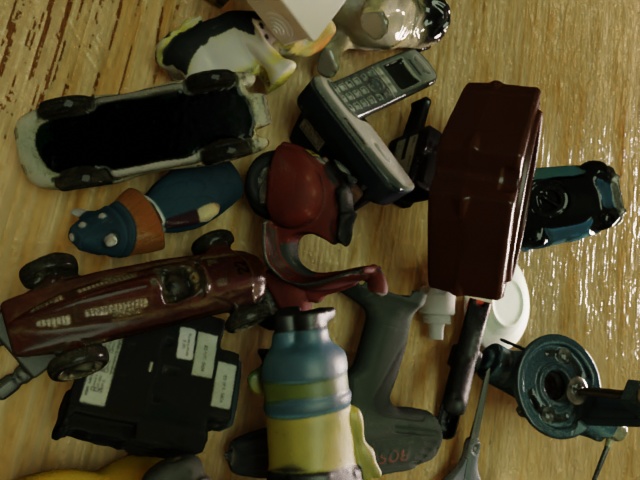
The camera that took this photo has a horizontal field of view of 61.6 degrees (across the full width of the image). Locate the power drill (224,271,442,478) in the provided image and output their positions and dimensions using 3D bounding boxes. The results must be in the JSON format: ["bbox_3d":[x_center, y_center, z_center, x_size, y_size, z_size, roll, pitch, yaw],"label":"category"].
[{"bbox_3d":[0.031,0.138,0.545,0.232,0.086,0.207,16,72,-26],"label":"power drill"}]

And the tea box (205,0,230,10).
[{"bbox_3d":[-0.080,-0.325,0.513,0.068,0.098,0.169,23,72,-29],"label":"tea box"}]

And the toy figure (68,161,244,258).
[{"bbox_3d":[-0.138,-0.024,0.466,0.154,0.064,0.057,-32,116,-31],"label":"toy figure"}]

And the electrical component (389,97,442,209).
[{"bbox_3d":[0.116,-0.101,0.627,0.047,0.075,0.119,26,69,-28],"label":"electrical component"}]

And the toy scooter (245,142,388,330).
[{"bbox_3d":[-0.001,-0.002,0.502,0.075,0.135,0.183,0,91,-65],"label":"toy scooter"}]

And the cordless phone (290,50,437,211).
[{"bbox_3d":[0.075,-0.123,0.572,0.184,0.088,0.146,-33,82,-27],"label":"cordless phone"}]

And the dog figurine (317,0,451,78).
[{"bbox_3d":[0.056,-0.283,0.606,0.190,0.121,0.172,-36,108,-44],"label":"dog figurine"}]

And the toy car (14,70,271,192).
[{"bbox_3d":[-0.140,-0.089,0.440,0.202,0.056,0.073,-13,98,-8],"label":"toy car"}]

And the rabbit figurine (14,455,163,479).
[{"bbox_3d":[-0.174,0.236,0.405,0.162,0.122,0.173,43,50,-11],"label":"rabbit figurine"}]

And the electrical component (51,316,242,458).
[{"bbox_3d":[-0.131,0.114,0.439,0.134,0.058,0.115,22,55,-23],"label":"electrical component"}]

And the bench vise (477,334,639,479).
[{"bbox_3d":[0.315,0.192,0.634,0.223,0.240,0.129,40,69,-5],"label":"bench vise"}]

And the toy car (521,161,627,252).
[{"bbox_3d":[0.308,-0.045,0.718,0.162,0.103,0.109,-11,82,11],"label":"toy car"}]

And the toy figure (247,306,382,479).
[{"bbox_3d":[-0.012,0.147,0.447,0.089,0.082,0.180,-5,88,-46],"label":"toy figure"}]

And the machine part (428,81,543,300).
[{"bbox_3d":[0.183,-0.051,0.585,0.201,0.087,0.201,-58,148,-41],"label":"machine part"}]

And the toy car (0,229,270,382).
[{"bbox_3d":[-0.127,0.041,0.413,0.202,0.053,0.089,-8,66,-42],"label":"toy car"}]

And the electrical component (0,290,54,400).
[{"bbox_3d":[-0.226,0.075,0.425,0.094,0.021,0.063,-42,107,-29],"label":"electrical component"}]

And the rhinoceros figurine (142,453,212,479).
[{"bbox_3d":[-0.077,0.245,0.374,0.112,0.073,0.190,-2,73,-59],"label":"rhinoceros figurine"}]

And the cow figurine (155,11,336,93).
[{"bbox_3d":[-0.068,-0.186,0.516,0.167,0.068,0.098,-40,99,-18],"label":"cow figurine"}]
